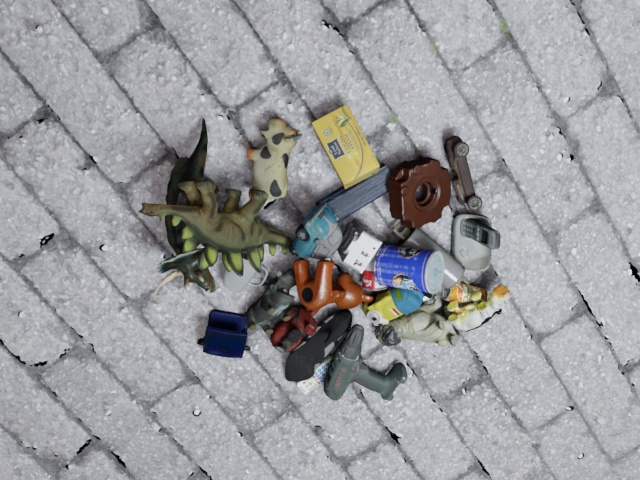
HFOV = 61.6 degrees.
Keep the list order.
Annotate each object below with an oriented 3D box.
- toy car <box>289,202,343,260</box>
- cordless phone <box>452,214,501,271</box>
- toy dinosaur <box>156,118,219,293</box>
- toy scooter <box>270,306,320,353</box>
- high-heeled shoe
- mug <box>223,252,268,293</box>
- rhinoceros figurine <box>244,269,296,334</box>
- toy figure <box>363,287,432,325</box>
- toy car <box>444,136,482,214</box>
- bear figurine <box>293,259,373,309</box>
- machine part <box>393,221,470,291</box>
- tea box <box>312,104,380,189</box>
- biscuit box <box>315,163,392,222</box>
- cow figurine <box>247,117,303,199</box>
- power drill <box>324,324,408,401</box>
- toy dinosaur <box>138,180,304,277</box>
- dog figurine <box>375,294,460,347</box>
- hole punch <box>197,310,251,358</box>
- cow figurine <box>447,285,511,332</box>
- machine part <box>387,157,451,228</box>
[{"bbox_3d":[-0.003,-0.004,1.275,0.103,0.109,0.161,35,141,7],"label":"toy car"},{"bbox_3d":[0.399,0.017,1.324,0.089,0.184,0.146,-4,105,-8],"label":"cordless phone"},{"bbox_3d":[-0.306,-0.071,1.241,0.131,0.192,0.404,1,106,-7],"label":"toy dinosaur"},{"bbox_3d":[-0.058,0.225,1.368,0.075,0.135,0.184,41,99,-15],"label":"toy scooter"},{"bbox_3d":[-0.006,0.279,1.438,0.086,0.145,0.248,43,127,-1],"label":"high-heeled shoe"},{"bbox_3d":[-0.190,0.081,1.350,0.109,0.081,0.107,26,111,-6],"label":"mug"},{"bbox_3d":[-0.117,0.154,1.359,0.073,0.112,0.190,24,121,-34],"label":"rhinoceros figurine"},{"bbox_3d":[0.195,0.157,1.376,0.180,0.089,0.082,-33,100,21],"label":"toy figure"},{"bbox_3d":[0.348,-0.157,1.322,0.053,0.089,0.202,-18,106,-2],"label":"toy car"},{"bbox_3d":[0.038,0.110,1.329,0.196,0.120,0.131,-1,90,-45],"label":"bear figurine"},{"bbox_3d":[0.282,0.044,1.364,0.243,0.079,0.079,40,99,-5],"label":"machine part"},{"bbox_3d":[0.061,-0.218,1.266,0.098,0.068,0.169,-29,84,2],"label":"tea box"},{"bbox_3d":[0.088,-0.112,1.328,0.203,0.059,0.062,-30,106,3],"label":"biscuit box"},{"bbox_3d":[-0.107,-0.194,1.279,0.127,0.085,0.194,2,102,1],"label":"cow figurine"},{"bbox_3d":[0.126,0.338,1.417,0.207,0.086,0.232,19,111,-25],"label":"power drill"},{"bbox_3d":[-0.190,-0.021,1.219,0.471,0.105,0.198,8,90,-45],"label":"toy dinosaur"},{"bbox_3d":[0.260,0.243,1.432,0.191,0.121,0.172,-25,124,27],"label":"dog figurine"},{"bbox_3d":[-0.244,0.255,1.387,0.142,0.092,0.115,9,108,-11],"label":"hole punch"},{"bbox_3d":[0.417,0.180,1.370,0.167,0.068,0.098,-28,127,24],"label":"cow figurine"},{"bbox_3d":[0.245,-0.115,1.308,0.179,0.056,0.179,-11,111,-30],"label":"machine part"}]
